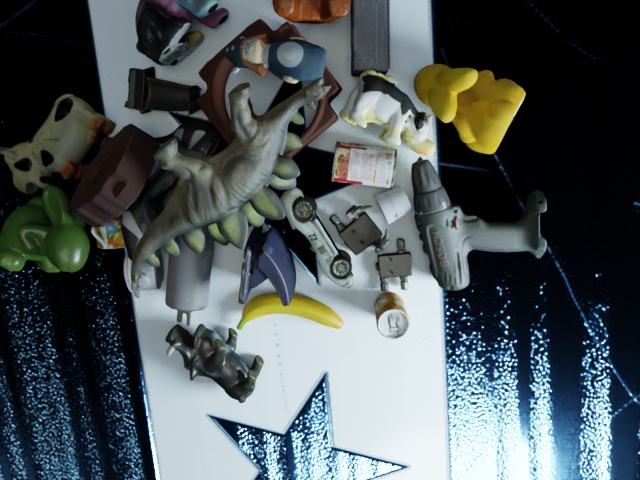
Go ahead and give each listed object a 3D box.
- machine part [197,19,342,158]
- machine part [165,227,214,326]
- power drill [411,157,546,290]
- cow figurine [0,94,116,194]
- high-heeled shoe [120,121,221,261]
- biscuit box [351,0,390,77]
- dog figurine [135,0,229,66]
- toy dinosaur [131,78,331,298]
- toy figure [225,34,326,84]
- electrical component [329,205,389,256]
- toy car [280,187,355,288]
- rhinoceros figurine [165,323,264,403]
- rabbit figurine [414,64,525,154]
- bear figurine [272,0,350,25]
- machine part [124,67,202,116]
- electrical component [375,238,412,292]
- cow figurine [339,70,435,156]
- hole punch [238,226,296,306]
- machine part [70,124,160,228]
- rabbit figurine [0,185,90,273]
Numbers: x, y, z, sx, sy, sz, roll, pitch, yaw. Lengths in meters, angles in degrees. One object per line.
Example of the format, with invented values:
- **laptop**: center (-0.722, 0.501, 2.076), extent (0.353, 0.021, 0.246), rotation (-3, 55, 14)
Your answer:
- **machine part**: center (-0.082, -0.235, 0.879), extent (0.201, 0.087, 0.201), rotation (-37, 97, 9)
- **machine part**: center (-0.227, 0.034, 0.945), extent (0.079, 0.079, 0.243), rotation (9, 101, 2)
- **power drill**: center (0.264, -0.034, 0.895), extent (0.207, 0.086, 0.231), rotation (-7, 102, 2)
- **cow figurine**: center (-0.460, -0.161, 0.921), extent (0.127, 0.085, 0.195), rotation (38, 98, -1)
- **high-heeled shoe**: center (-0.247, -0.081, 0.908), extent (0.145, 0.086, 0.248), rotation (5, 84, 20)
- **biscuit box**: center (0.078, -0.365, 0.855), extent (0.063, 0.059, 0.202), rotation (0, 100, 3)
- **dog figurine**: center (-0.256, -0.415, 0.850), extent (0.191, 0.108, 0.219), rotation (-36, 92, 13)
- **toy dinosaur**: center (-0.163, -0.081, 0.830), extent (0.471, 0.105, 0.198), rotation (-35, 106, 17)
- **toy figure**: center (-0.068, -0.274, 0.801), extent (0.155, 0.057, 0.064), rotation (9, 63, 4)
- **electrical component**: center (0.073, -0.016, 0.929), extent (0.078, 0.045, 0.102), rotation (-33, 97, 8)
- **toy car**: center (-0.002, -0.003, 0.923), extent (0.056, 0.073, 0.201), rotation (-32, 97, 6)
- **rhinoceros figurine**: center (-0.194, 0.217, 0.985), extent (0.190, 0.073, 0.112), rotation (39, 112, -5)
- **rabbit figurine**: center (0.219, -0.216, 0.841), extent (0.173, 0.162, 0.121), rotation (34, 114, 15)
- **bear figurine**: center (-0.012, -0.435, 0.817), extent (0.120, 0.132, 0.195), rotation (2, 107, -3)
- **machine part**: center (-0.267, -0.247, 0.911), extent (0.139, 0.039, 0.084), rotation (15, 97, 13)
- **electrical component**: center (0.130, 0.044, 0.948), extent (0.063, 0.021, 0.094), rotation (-4, 101, 6)
- **cow figurine**: center (0.125, -0.202, 0.871), extent (0.167, 0.068, 0.098), rotation (22, 98, -19)
- **hole punch**: center (-0.085, 0.043, 0.913), extent (0.092, 0.142, 0.115), rotation (8, 115, 4)
- **machine part**: center (-0.336, -0.106, 0.874), extent (0.179, 0.179, 0.056), rotation (-45, 127, 11)
- **rabbit figurine**: center (-0.446, -0.005, 0.919), extent (0.170, 0.121, 0.159), rotation (16, 84, 33)
